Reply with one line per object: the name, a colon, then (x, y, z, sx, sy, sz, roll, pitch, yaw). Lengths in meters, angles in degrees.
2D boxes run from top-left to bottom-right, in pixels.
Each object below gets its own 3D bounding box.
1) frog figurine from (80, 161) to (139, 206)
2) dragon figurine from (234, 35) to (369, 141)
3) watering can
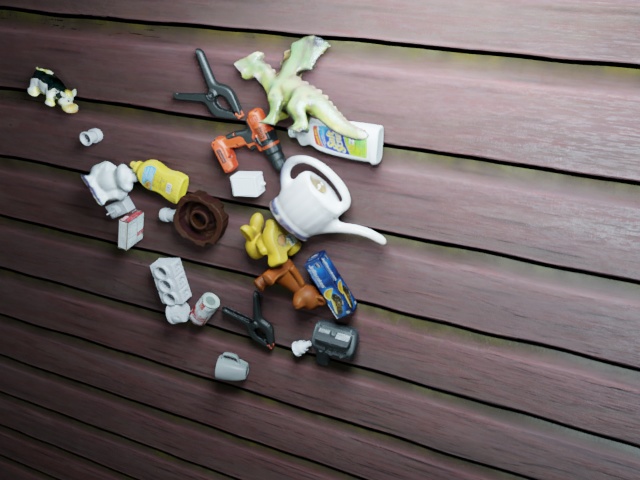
frog figurine: (-0.656, -0.195, 1.650, 0.160, 0.138, 0.121, -29, -8, -8)
dragon figurine: (-0.042, -0.386, 1.272, 0.412, 0.241, 0.122, 15, 7, 25)
watering can: (0.004, -0.072, 1.423, 0.221, 0.347, 0.106, -39, 6, 32)
